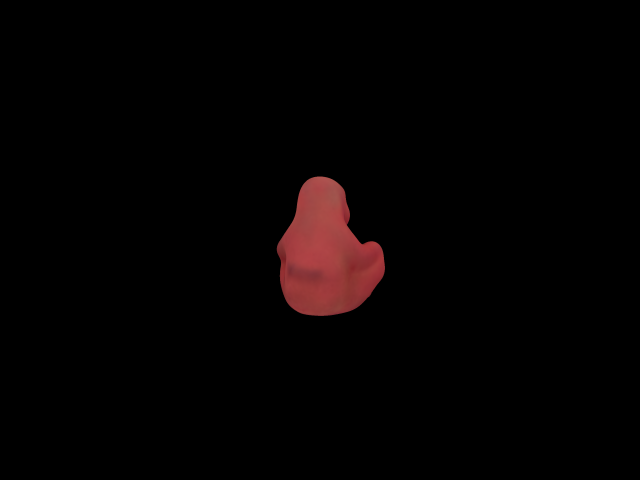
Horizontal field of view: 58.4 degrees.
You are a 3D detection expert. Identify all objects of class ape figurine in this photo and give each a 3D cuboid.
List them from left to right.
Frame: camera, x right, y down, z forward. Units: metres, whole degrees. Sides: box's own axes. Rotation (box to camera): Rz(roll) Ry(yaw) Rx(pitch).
[{"bbox_3d":[0.004,0.001,0.400,0.077,0.092,0.076,8,16,31],"label":"ape figurine"}]
